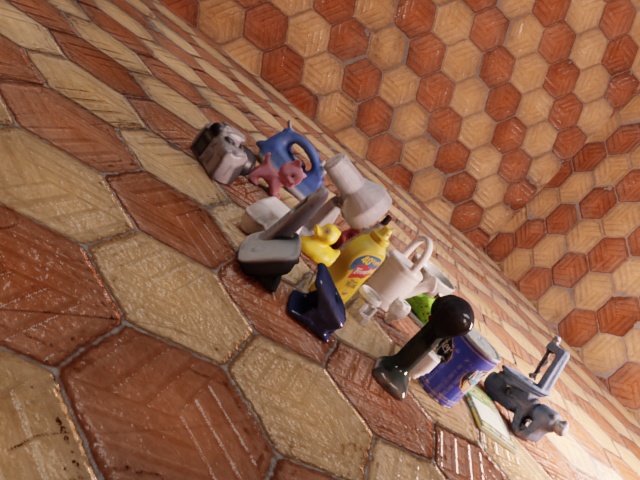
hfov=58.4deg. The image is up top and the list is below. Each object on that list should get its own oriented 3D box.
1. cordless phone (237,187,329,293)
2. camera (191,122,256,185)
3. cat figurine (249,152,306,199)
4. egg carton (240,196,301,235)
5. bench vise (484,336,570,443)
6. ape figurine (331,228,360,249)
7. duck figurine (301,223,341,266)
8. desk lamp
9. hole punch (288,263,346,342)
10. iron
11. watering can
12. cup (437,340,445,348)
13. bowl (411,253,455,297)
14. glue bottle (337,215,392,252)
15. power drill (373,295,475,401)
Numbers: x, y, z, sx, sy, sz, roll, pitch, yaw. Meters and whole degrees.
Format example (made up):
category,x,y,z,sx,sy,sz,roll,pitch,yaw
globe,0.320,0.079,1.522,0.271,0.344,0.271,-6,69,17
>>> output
category,x,y,z,sx,sy,sz,roll,pitch,yaw
cordless phone,-0.055,-0.015,0.991,0.094,0.185,0.147,37,16,-15
camera,-0.199,-0.195,1.301,0.137,0.100,0.142,24,23,-47
cat figurine,-0.098,-0.169,1.442,0.128,0.117,0.067,35,16,-23
egg carton,-0.096,-0.033,1.161,0.107,0.069,0.150,42,15,2
bench vise,0.511,0.341,1.315,0.207,0.219,0.122,50,17,29
ape figurine,0.077,0.000,1.447,0.078,0.092,0.076,32,17,-30
duck figurine,0.012,0.005,1.288,0.105,0.086,0.077,33,17,-28
desk lamp,0.033,-0.085,1.345,0.204,0.213,0.117,35,16,-22
hole punch,0.009,0.105,0.993,0.101,0.091,0.108,38,15,-10
iron,-0.057,-0.218,1.630,0.258,0.141,0.119,46,16,17
watering can,0.199,0.072,1.349,0.174,0.194,0.100,28,20,-40
cup,0.277,0.244,1.252,0.118,0.095,0.092,40,15,-6
bowl,0.331,0.121,1.761,0.168,0.074,0.167,38,16,-12
glue bottle,0.108,0.006,1.351,0.078,0.173,0.037,44,15,12
power drill,0.190,0.178,1.005,0.075,0.208,0.230,42,15,4
